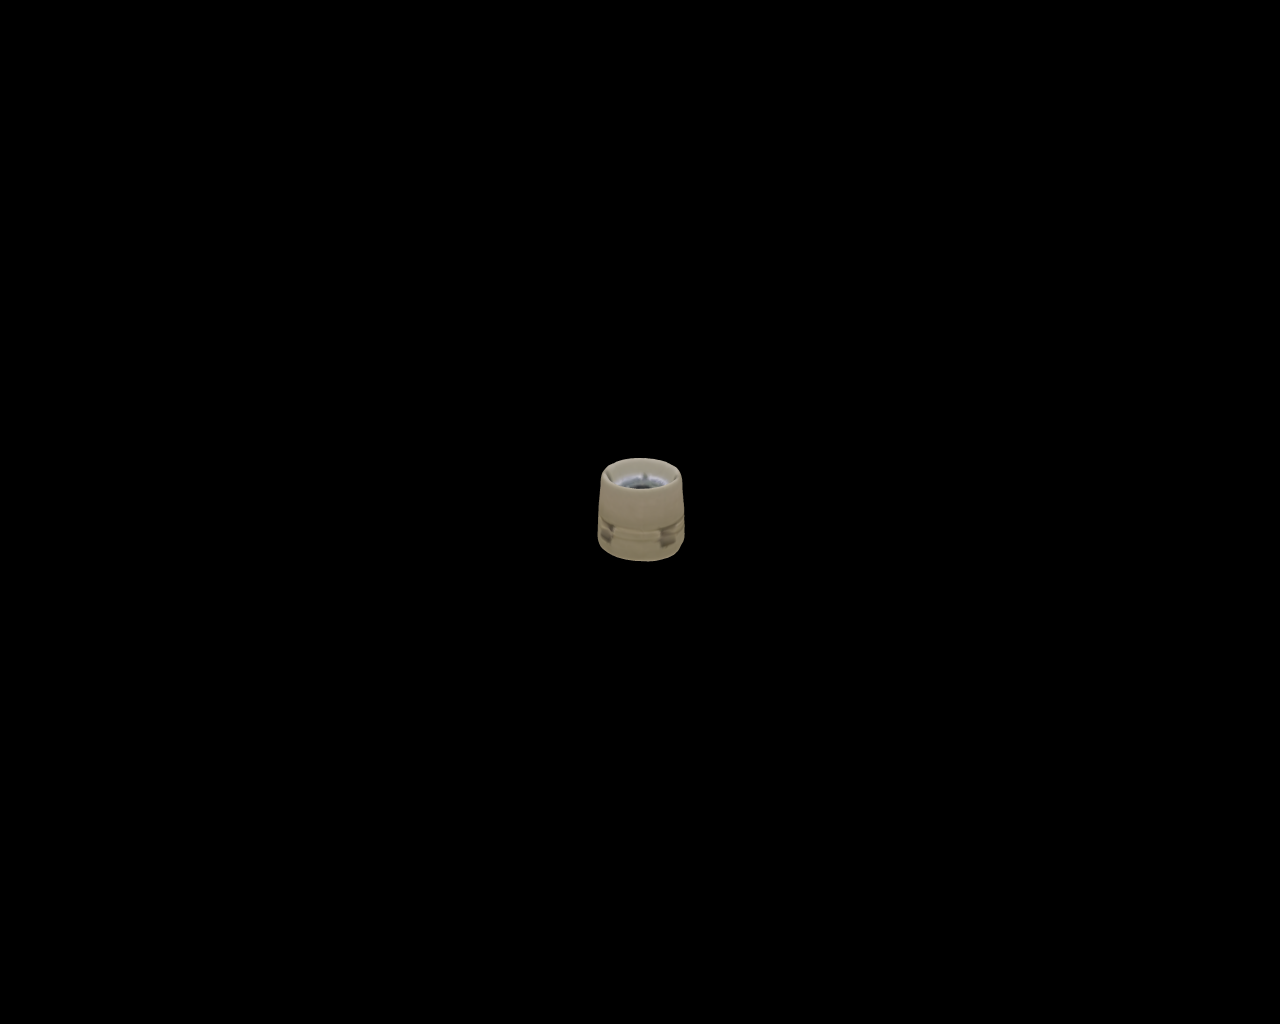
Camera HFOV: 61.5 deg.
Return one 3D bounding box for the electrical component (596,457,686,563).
[{"bbox_3d":[0.001,-0.003,0.650,0.055,0.047,0.055,0,26,0],"label":"electrical component"}]
